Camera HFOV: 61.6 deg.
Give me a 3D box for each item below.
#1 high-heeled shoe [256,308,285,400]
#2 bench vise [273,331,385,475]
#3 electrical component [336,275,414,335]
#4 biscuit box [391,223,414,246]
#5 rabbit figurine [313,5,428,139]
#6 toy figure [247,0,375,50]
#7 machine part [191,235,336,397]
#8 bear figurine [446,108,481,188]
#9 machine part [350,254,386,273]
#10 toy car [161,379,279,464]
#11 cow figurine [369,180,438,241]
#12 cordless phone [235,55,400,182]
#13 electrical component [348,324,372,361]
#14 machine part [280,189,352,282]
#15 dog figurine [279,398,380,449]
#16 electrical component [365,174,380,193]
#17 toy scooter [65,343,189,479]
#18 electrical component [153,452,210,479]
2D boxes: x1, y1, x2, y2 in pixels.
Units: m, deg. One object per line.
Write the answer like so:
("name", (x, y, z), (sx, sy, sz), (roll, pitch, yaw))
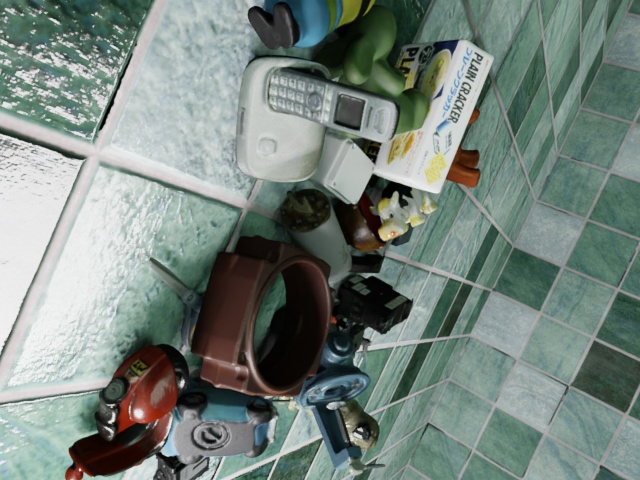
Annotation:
("high-heeled shoe", (-0.069, 0.209, 0.901), (0.249, 0.086, 0.145), (-37, 146, -35))
("bench vise", (0.011, 0.275, 0.891), (0.129, 0.241, 0.223), (9, 134, -35))
("electrical component", (0.101, 0.122, 1.062), (0.115, 0.134, 0.058), (-14, 126, -53))
("biscuit box", (0.174, -0.089, 1.087), (0.063, 0.059, 0.202), (-15, 126, -58))
("rabbit figurine", (0.058, -0.229, 0.732), (0.159, 0.121, 0.170), (-19, 112, -45))
("toy figure", (-0.002, -0.264, 0.593), (0.180, 0.082, 0.089), (-52, 163, -31))
("machine part", (-0.066, 0.107, 0.734), (0.200, 0.087, 0.201), (29, 70, -55))
("bear figurine", (0.286, -0.223, 1.104), (0.120, 0.132, 0.195), (-72, 174, -53))
("machine part", (0.090, 0.047, 1.055), (0.139, 0.084, 0.039), (1, 85, -70))
("toy car", (-0.142, 0.241, 0.758), (0.103, 0.162, 0.109), (-110, -156, -61))
("cow figurine", (0.135, -0.062, 0.911), (0.068, 0.098, 0.167), (-26, -175, 33))
("cordless phone", (-0.002, -0.121, 0.604), (0.089, 0.184, 0.146), (-34, 141, -52))
("electrical component", (0.083, 0.238, 1.234), (0.102, 0.045, 0.078), (-11, 124, -58))
("machine part", (-0.002, -0.003, 0.827), (0.079, 0.079, 0.243), (-54, 151, -18))
("dog figurine", (0.030, 0.317, 1.047), (0.121, 0.191, 0.172), (-56, 151, -16))
("electrical component", (0.087, -0.122, 0.943), (0.094, 0.021, 0.063), (-62, 153, -2))
("toy scooter", (-0.227, 0.210, 0.622), (0.135, 0.075, 0.183), (-20, 135, -53))
("electrical component", (-0.192, 0.319, 0.809), (0.119, 0.048, 0.074), (-23, 134, -50))
